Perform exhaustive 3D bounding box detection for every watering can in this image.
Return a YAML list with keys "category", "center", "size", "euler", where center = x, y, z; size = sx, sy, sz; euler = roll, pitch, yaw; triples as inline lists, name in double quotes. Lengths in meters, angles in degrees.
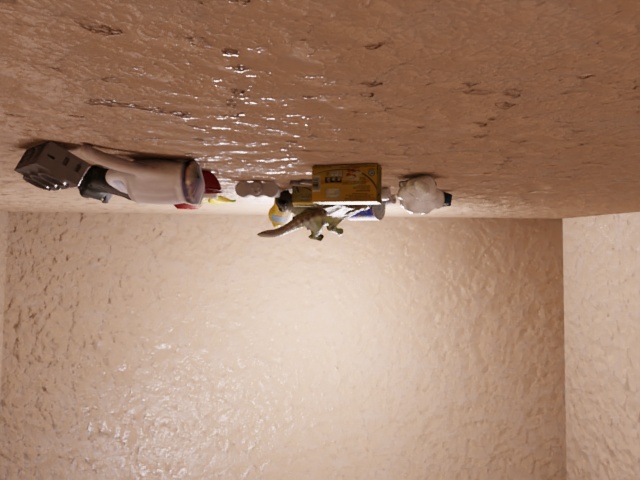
- category: "watering can"
  center: [-0.390, -0.145, 1.192]
  size: [0.224, 0.105, 0.344]
  euler: [0, 170, -2]

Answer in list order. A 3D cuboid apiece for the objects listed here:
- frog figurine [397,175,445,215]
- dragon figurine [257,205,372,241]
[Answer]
- category: "frog figurine"
  center: [0.295, -0.127, 1.481]
  size: [0.137, 0.122, 0.161]
  euler: [20, -171, -5]
- category: "dragon figurine"
  center: [0.005, -0.088, 1.753]
  size: [0.413, 0.124, 0.238]
  euler: [-14, 163, -28]
